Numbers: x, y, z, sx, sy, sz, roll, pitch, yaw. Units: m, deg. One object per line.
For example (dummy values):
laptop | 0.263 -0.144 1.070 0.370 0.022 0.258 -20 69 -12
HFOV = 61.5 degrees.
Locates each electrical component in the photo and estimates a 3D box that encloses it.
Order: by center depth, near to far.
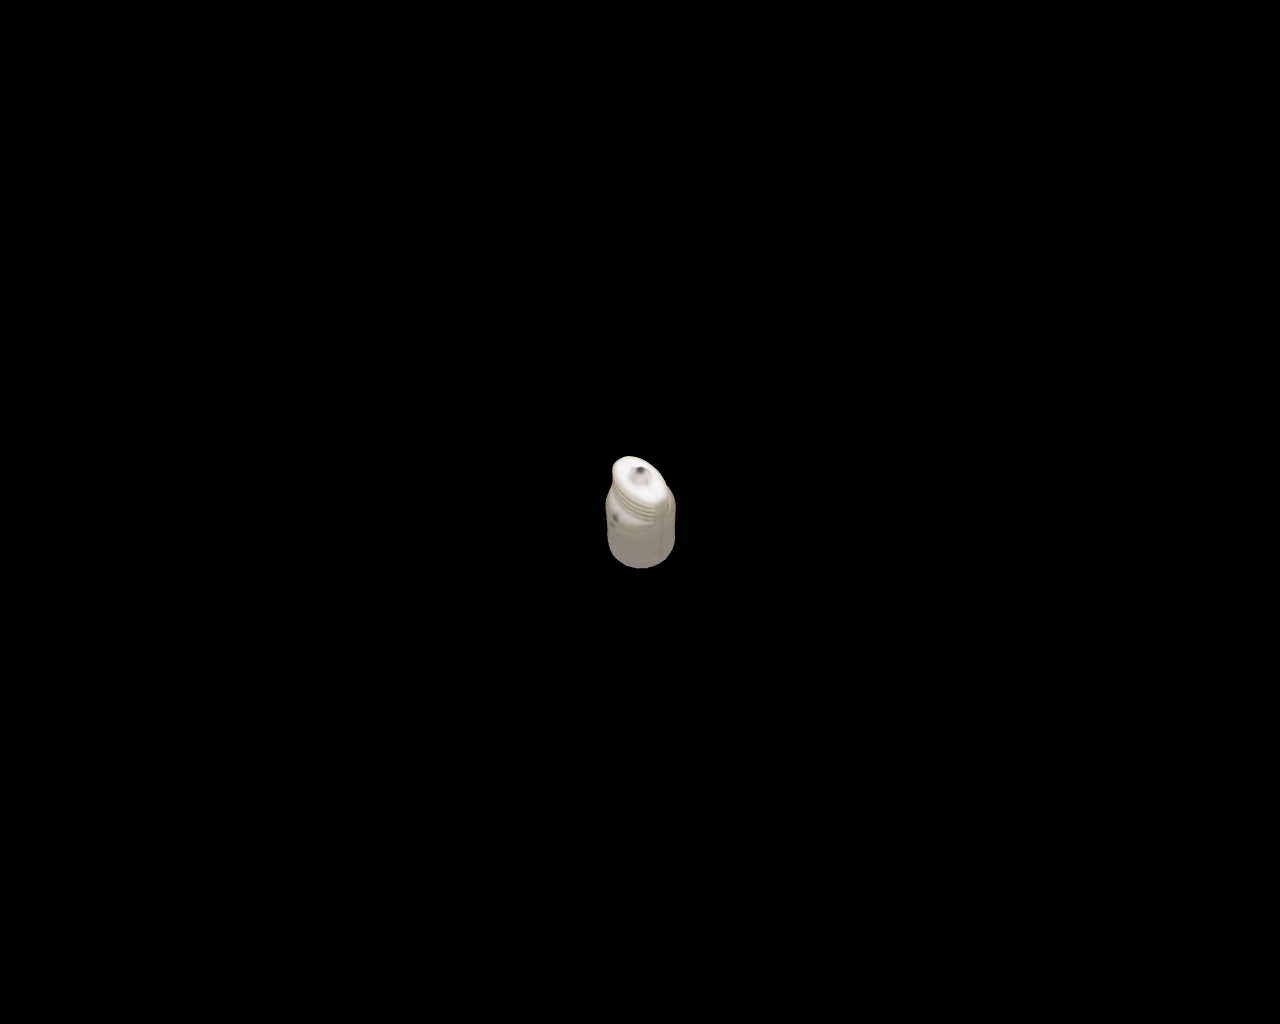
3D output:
electrical component | 0.001 -0.003 0.650 0.043 0.043 0.080 0 -35 0
